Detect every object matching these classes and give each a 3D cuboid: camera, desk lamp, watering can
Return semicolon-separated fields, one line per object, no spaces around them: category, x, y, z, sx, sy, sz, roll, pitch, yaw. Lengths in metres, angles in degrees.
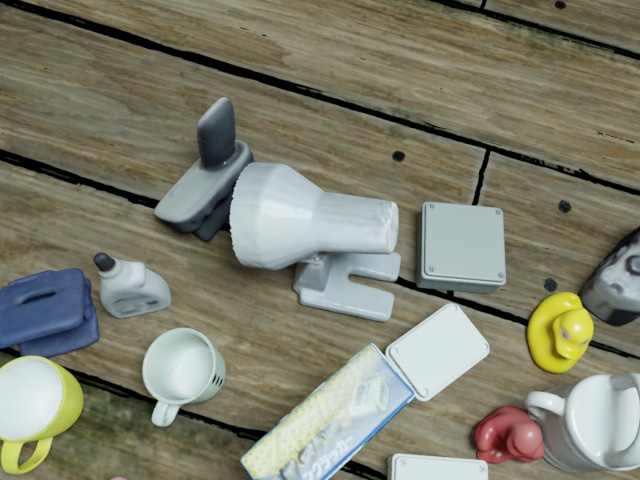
camera;0.439;0.056;0.735;0.136;0.101;0.143;43;73;13
desk lamp;0.006;0.002;0.675;0.203;0.213;0.118;12;68;2
watering can;0.318;0.198;0.623;0.173;0.194;0.101;-3;68;-4

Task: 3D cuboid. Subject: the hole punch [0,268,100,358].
hole punch;-0.335;0.084;0.692;0.109;0.091;0.101;-16;70;-9

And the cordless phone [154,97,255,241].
cordless phone;-0.151;-0.092;0.720;0.094;0.185;0.148;31;70;10

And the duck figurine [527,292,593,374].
duck figurine;0.310;0.110;0.716;0.077;0.086;0.104;20;69;5

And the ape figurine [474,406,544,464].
ape figurine;0.225;0.229;0.661;0.077;0.092;0.076;30;70;9

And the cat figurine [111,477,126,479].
cat figurine;-0.236;0.315;0.591;0.067;0.118;0.127;-12;69;-7

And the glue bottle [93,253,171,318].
glue bottle;-0.228;0.049;0.667;0.078;0.173;0.037;-11;69;-7
